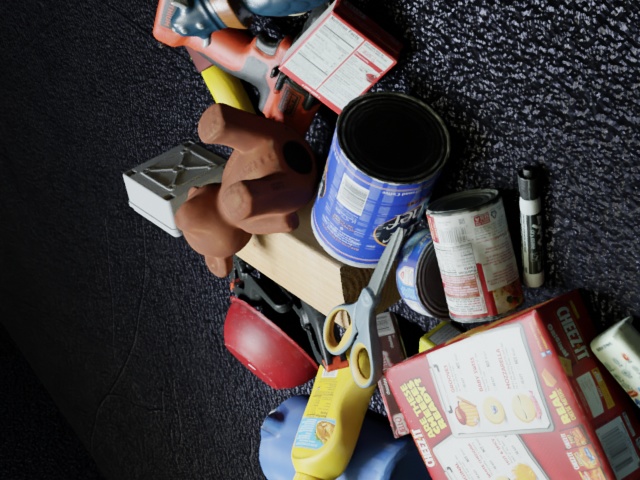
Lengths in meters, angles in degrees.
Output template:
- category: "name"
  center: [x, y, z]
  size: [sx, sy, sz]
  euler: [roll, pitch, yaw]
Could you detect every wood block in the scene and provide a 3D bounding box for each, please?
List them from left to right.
- category: "wood block"
  center: [-0.008, 0.002, 1.153]
  size: [0.206, 0.090, 0.090]
  euler: [31, 143, 41]

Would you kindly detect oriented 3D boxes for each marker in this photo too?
- category: "marker"
  center: [0.179, -0.011, 0.903]
  size: [0.020, 0.020, 0.121]
  euler: [31, 143, 42]

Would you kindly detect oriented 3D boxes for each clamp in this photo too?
- category: "clamp"
  center: [-0.089, 0.022, 1.356]
  size: [0.210, 0.036, 0.164]
  euler: [148, 105, -73]
- category: "clamp"
  center: [-0.006, 0.092, 1.262]
  size: [0.120, 0.039, 0.171]
  euler: [82, 171, -56]

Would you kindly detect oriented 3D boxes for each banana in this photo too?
- category: "banana"
  center: [-0.088, -0.127, 1.215]
  size: [0.198, 0.037, 0.070]
  euler: [67, 169, -17]

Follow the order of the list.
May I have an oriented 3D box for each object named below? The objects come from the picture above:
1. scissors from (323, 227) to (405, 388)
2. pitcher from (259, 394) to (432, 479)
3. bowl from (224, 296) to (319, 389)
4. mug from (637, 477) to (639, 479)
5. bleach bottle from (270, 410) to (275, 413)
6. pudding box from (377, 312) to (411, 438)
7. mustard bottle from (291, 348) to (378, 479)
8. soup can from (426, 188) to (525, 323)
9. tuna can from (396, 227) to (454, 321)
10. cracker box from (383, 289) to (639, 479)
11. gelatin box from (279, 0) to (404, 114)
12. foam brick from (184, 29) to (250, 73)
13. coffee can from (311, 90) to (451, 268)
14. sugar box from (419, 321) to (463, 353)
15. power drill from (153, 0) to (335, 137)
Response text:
- category: "scissors"
  center: [0.054, 0.074, 1.007]
  size: [0.096, 0.016, 0.202]
  euler: [64, 148, 17]
- category: "pitcher"
  center: [0.049, 0.283, 1.341]
  size: [0.243, 0.149, 0.145]
  euler: [6, 109, 54]
- category: "bowl"
  center: [-0.073, 0.146, 1.402]
  size: [0.162, 0.055, 0.162]
  euler: [39, 167, 10]
- category: "mug"
  center: [0.261, 0.264, 0.991]
  size: [0.093, 0.081, 0.117]
  euler: [36, 146, 36]
- category: "bleach bottle"
  center: [0.009, 0.339, 1.523]
  size: [0.251, 0.068, 0.102]
  euler: [43, 150, 31]
- category: "pudding box"
  center: [0.079, 0.145, 1.163]
  size: [0.113, 0.039, 0.090]
  euler: [-98, -6, -60]
- category: "mustard bottle"
  center: [0.012, 0.219, 1.248]
  size: [0.058, 0.191, 0.096]
  euler: [30, 160, -26]
- category: "soup can"
  center: [0.136, 0.013, 0.933]
  size: [0.069, 0.068, 0.102]
  euler: [7, 116, 57]
- category: "tuna can"
  center: [0.113, 0.030, 0.985]
  size: [0.034, 0.086, 0.086]
  euler: [14, 131, 56]
- category: "cracker box"
  center: [0.174, 0.156, 0.965]
  size: [0.214, 0.071, 0.164]
  euler: [-32, 80, 51]
- category: "gelatin box"
  center: [0.018, -0.162, 0.941]
  size: [0.073, 0.030, 0.089]
  euler: [35, 135, -16]
- category: "foam brick"
  center: [-0.118, -0.227, 1.134]
  size: [0.078, 0.052, 0.051]
  euler: [60, 154, -8]
- category: "coffee can"
  center: [0.053, -0.053, 0.977]
  size: [0.103, 0.102, 0.140]
  euler: [47, 152, 19]
- category: "sugar box"
  center: [0.175, 0.166, 1.072]
  size: [0.176, 0.048, 0.093]
  euler: [38, 147, 36]
- category: "power drill"
  center: [-0.065, -0.199, 1.024]
  size: [0.188, 0.057, 0.185]
  euler: [37, 142, 6]
